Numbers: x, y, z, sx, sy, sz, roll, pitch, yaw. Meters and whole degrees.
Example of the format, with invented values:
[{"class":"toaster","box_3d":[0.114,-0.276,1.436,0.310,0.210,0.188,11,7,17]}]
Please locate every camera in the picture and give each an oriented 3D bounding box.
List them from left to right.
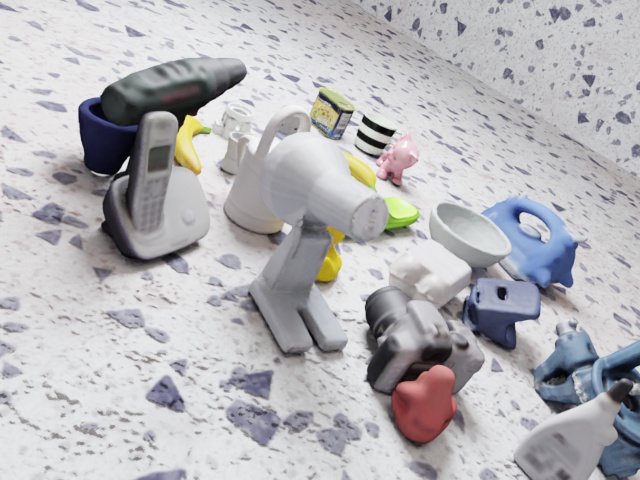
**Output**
[{"class":"camera","box_3d":[0.126,0.120,0.747,0.144,0.101,0.136,9,34,-28]}]

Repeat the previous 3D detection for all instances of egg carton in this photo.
[{"class":"egg carton","box_3d":[0.176,0.057,0.918,0.107,0.069,0.151,38,31,19]}]

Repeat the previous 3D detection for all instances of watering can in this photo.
[{"class":"watering can","box_3d":[-0.061,-0.109,0.864,0.172,0.194,0.101,31,30,7]}]

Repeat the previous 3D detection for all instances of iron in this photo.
[{"class":"iron","box_3d":[0.420,-0.020,1.165,0.119,0.141,0.257,4,37,-35]}]

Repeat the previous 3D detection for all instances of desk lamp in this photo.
[{"class":"desk lamp","box_3d":[-0.005,-0.003,0.722,0.118,0.213,0.202,2,38,-37]}]

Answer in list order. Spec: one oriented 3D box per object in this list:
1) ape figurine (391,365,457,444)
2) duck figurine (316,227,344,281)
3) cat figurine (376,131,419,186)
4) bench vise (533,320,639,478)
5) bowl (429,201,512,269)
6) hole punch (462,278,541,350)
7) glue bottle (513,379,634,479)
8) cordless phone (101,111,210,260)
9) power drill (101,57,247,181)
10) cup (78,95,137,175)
[{"class":"ape figurine","box_3d":[0.127,0.182,0.659,0.078,0.092,0.076,29,29,4]},{"class":"duck figurine","box_3d":[0.008,0.003,0.852,0.078,0.086,0.104,18,31,-15]},{"class":"cat figurine","box_3d":[0.177,-0.187,1.256,0.067,0.117,0.128,21,30,-9]},{"class":"bench vise","box_3d":[0.390,0.171,0.759,0.122,0.219,0.206,-3,41,-41]},{"class":"bowl","box_3d":[0.268,0.002,1.075,0.168,0.074,0.167,20,30,-12]},{"class":"hole punch","box_3d":[0.288,0.104,0.913,0.101,0.091,0.109,27,29,1]},{"class":"glue bottle","box_3d":[0.299,0.220,0.655,0.037,0.173,0.078,-8,44,-45]},{"class":"cordless phone","box_3d":[-0.188,-0.075,0.716,0.094,0.185,0.148,35,30,15]},{"class":"power drill","box_3d":[-0.211,-0.161,0.809,0.075,0.208,0.230,37,31,17]},{"class":"cup","box_3d":[-0.310,-0.151,0.830,0.092,0.095,0.117,4,37,-35]}]
